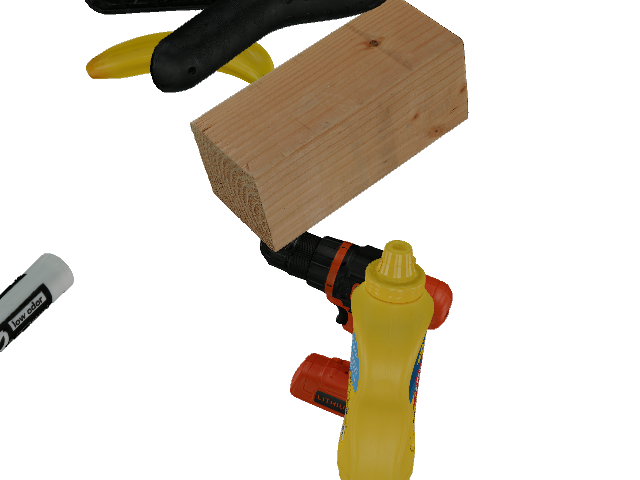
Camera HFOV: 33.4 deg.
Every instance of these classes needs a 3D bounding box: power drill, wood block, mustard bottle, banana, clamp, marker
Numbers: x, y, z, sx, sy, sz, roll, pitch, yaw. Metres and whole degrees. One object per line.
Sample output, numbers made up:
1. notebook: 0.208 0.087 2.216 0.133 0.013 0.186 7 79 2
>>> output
1. power drill: 0.020 0.082 1.012 0.184 0.188 0.057 22 43 13
2. wood block: 0.012 -0.097 0.858 0.206 0.090 0.091 -35 54 -17
3. mustard bottle: 0.046 0.086 0.759 0.058 0.192 0.096 7 30 5
4. banana: -0.123 -0.171 1.005 0.198 0.037 0.069 9 45 18
5. clamp: -0.024 -0.119 0.516 0.171 0.039 0.120 -17 44 -10
6. marker: -0.148 0.048 0.443 0.020 0.020 0.121 0 36 38
